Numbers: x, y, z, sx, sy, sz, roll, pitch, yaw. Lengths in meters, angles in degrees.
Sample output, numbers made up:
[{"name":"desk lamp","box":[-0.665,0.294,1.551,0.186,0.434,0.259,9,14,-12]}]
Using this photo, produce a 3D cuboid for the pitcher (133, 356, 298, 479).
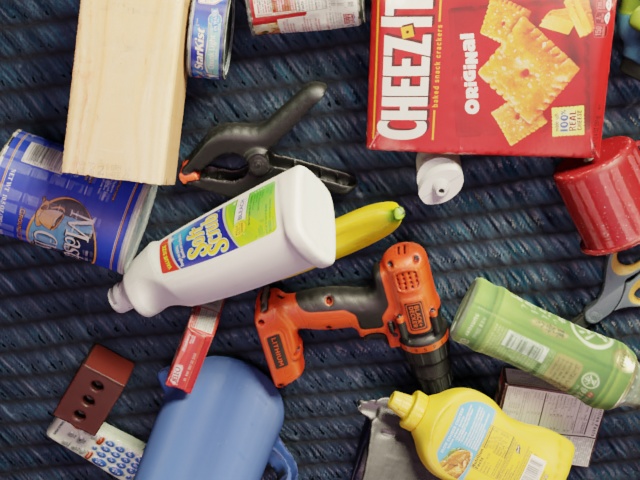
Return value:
[{"name":"pitcher","box":[-0.112,0.240,1.068,0.149,0.242,0.145,0,117,10]}]

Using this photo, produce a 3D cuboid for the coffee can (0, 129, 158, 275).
[{"name":"coffee can","box":[-0.239,-0.036,1.030,0.140,0.102,0.103,19,114,-4]}]

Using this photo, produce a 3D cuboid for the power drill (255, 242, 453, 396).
[{"name":"power drill","box":[0.037,0.097,1.096,0.188,0.057,0.184,-12,118,8]}]

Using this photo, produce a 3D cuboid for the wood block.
[{"name":"wood block","box":[-0.164,-0.155,0.940,0.090,0.091,0.206,7,93,-1]}]

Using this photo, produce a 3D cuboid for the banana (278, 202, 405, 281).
[{"name":"banana","box":[0.005,0.001,1.051,0.198,0.069,0.037,-24,76,24]}]

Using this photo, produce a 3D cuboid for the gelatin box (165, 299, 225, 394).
[{"name":"gelatin box","box":[-0.128,0.102,1.091,0.030,0.089,0.073,21,114,-6]}]

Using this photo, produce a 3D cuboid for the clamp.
[{"name":"clamp","box":[-0.049,-0.076,1.034,0.172,0.039,0.120,-18,115,19]}]

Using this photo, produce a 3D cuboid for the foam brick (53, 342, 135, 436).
[{"name":"foam brick","box":[-0.243,0.160,1.146,0.053,0.051,0.078,29,113,-8]}]

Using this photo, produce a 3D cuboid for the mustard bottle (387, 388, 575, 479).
[{"name":"mustard bottle","box":[0.156,0.206,1.085,0.191,0.058,0.096,28,84,-4]}]

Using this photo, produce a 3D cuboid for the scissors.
[{"name":"scissors","box":[0.276,0.055,1.081,0.202,0.016,0.096,-26,108,15]}]

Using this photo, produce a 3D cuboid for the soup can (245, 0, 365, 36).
[{"name":"soup can","box":[-0.013,-0.220,0.950,0.102,0.068,0.068,-4,114,6]}]

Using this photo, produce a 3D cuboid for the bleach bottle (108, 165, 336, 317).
[{"name":"bleach bottle","box":[-0.105,0.021,1.036,0.251,0.102,0.068,-25,134,25]}]

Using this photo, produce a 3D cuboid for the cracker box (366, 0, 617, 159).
[{"name":"cracker box","box":[0.151,-0.162,0.962,0.214,0.072,0.164,2,114,4]}]

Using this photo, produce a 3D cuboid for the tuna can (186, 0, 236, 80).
[{"name":"tuna can","box":[-0.097,-0.188,0.961,0.033,0.086,0.086,7,114,-1]}]

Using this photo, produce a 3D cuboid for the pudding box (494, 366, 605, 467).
[{"name":"pudding box","box":[0.240,0.188,1.132,0.113,0.039,0.090,8,113,-2]}]

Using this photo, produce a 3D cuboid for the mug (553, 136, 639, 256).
[{"name":"mug","box":[0.280,-0.050,1.001,0.117,0.093,0.081,-34,105,-15]}]
